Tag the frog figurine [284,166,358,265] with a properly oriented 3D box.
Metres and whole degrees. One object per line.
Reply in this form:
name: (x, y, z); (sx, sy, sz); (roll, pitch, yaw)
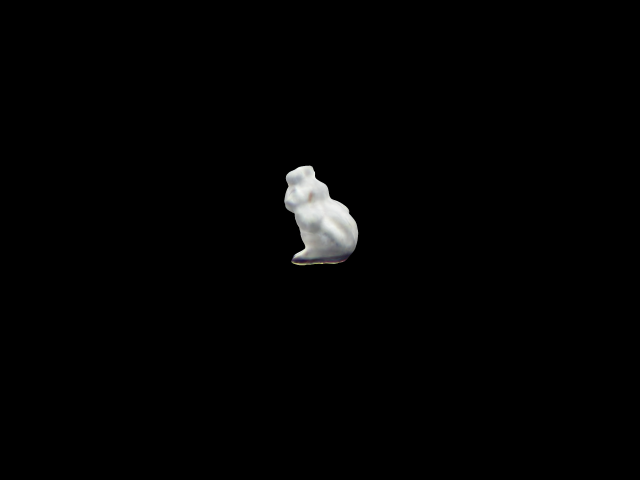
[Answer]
frog figurine: (0.003, -0.043, 0.850); (0.123, 0.159, 0.138); (4, 8, 33)
